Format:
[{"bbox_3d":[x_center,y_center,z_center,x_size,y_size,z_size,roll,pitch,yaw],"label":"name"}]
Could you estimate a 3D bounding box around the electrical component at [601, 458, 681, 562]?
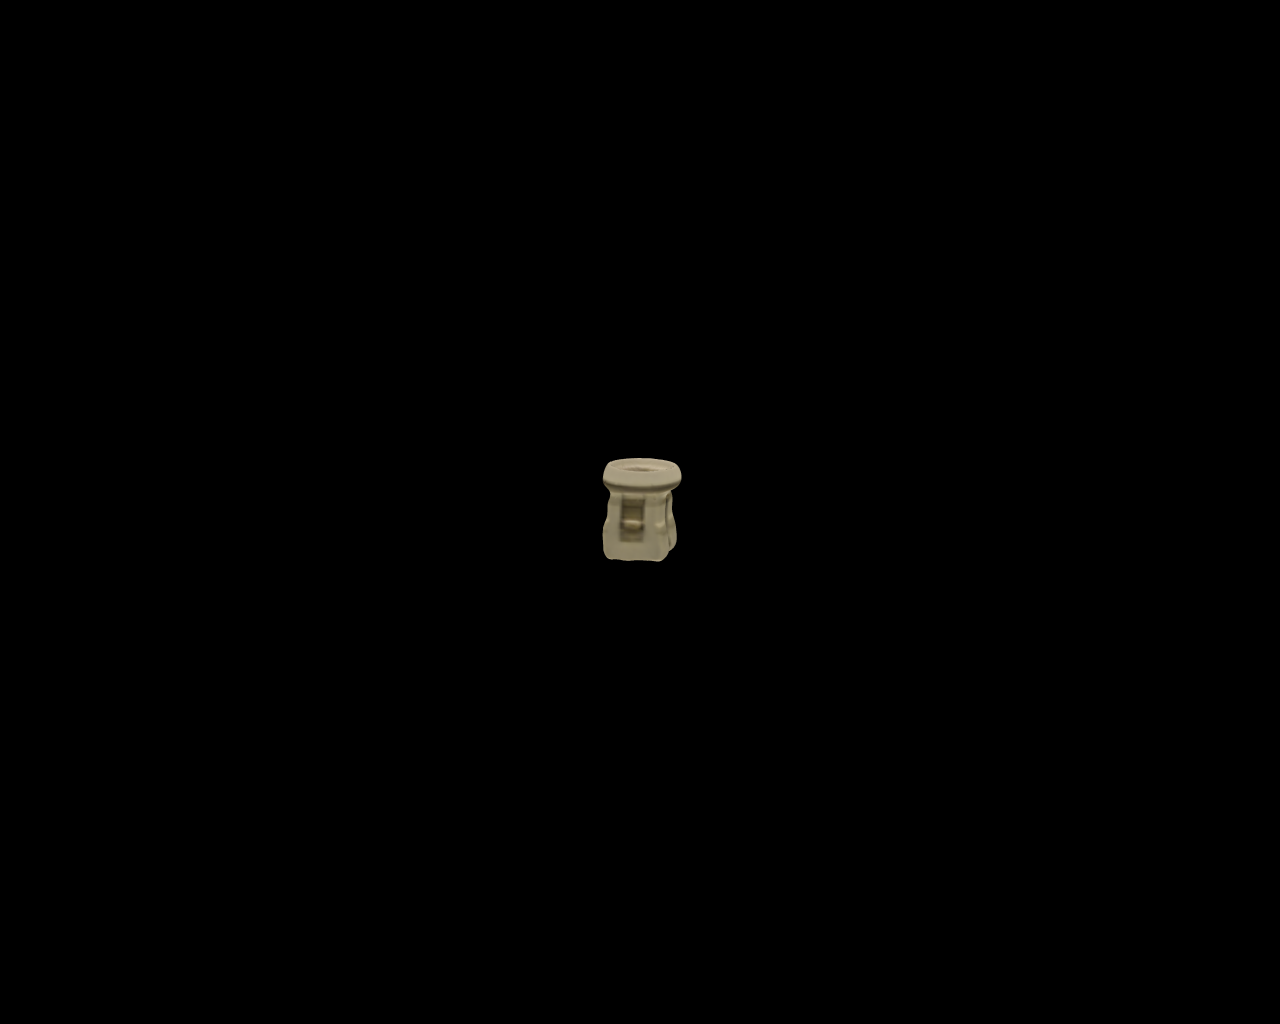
[{"bbox_3d":[0.001,-0.003,0.650,0.048,0.055,0.066,2,12,11],"label":"electrical component"}]
